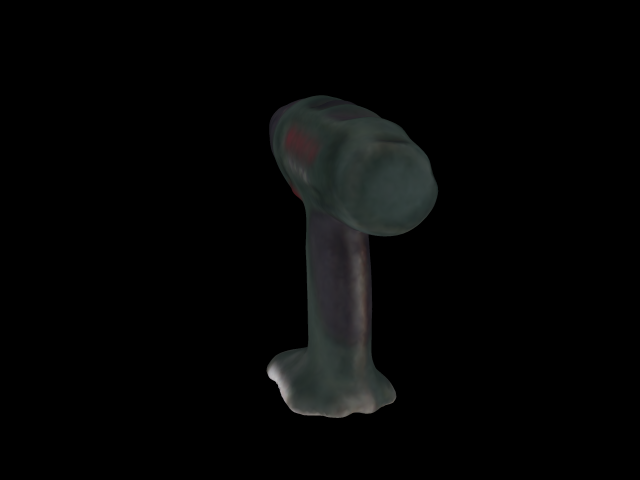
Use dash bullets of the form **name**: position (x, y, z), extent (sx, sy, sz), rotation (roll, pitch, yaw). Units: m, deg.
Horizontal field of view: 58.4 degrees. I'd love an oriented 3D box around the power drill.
- **power drill**: position (0.004, 0.001, 0.400), extent (0.076, 0.208, 0.229), rotation (-2, 7, -19)
